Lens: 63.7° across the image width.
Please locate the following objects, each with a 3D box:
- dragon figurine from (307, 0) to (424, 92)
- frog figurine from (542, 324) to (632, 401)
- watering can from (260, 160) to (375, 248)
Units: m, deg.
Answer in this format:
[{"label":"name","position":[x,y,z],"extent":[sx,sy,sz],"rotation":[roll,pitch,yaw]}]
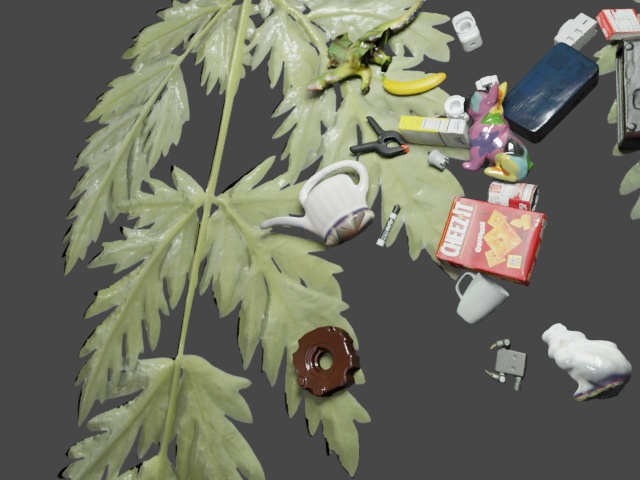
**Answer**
[{"label":"dragon figurine","position":[0.115,-0.592,1.568],"extent":[0.412,0.120,0.246],"rotation":[-50,49,-7]},{"label":"frog figurine","position":[0.534,0.231,1.035],"extent":[0.138,0.120,0.163],"rotation":[-9,54,-10]},{"label":"watering can","position":[0.004,-0.072,1.422],"extent":[0.346,0.103,0.228],"rotation":[-37,60,10]}]
